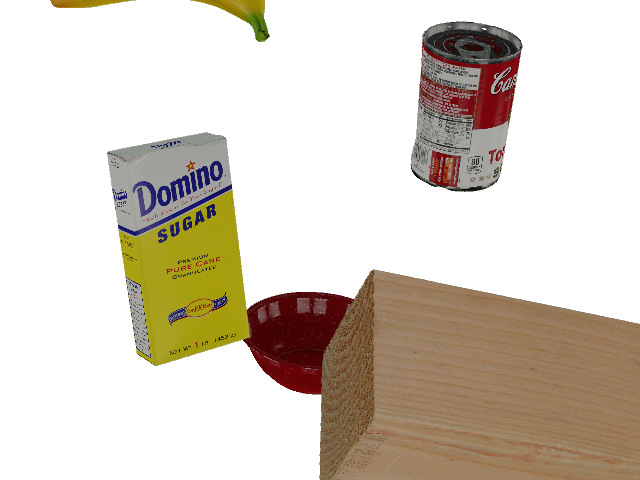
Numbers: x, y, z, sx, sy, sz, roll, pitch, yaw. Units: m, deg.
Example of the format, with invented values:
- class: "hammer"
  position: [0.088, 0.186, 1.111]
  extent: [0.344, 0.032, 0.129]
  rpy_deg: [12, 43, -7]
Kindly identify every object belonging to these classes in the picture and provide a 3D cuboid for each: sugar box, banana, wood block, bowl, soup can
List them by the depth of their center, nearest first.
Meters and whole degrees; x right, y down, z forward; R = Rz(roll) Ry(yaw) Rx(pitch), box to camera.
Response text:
- class: "wood block"
  position: [0.110, 0.094, 0.575]
  extent: [0.206, 0.091, 0.090]
  rpy_deg: [12, -40, -13]
- class: "soup can"
  position: [0.100, -0.094, 0.753]
  extent: [0.068, 0.102, 0.068]
  rpy_deg: [2, 32, -2]
- class: "banana"
  position: [-0.126, -0.209, 0.882]
  extent: [0.198, 0.069, 0.037]
  rpy_deg: [11, -41, 15]
- class: "sugar box"
  position: [-0.115, 0.006, 0.883]
  extent: [0.093, 0.176, 0.048]
  rpy_deg: [-16, 21, -30]
- class: "bowl"
  position: [-0.006, 0.114, 1.121]
  extent: [0.162, 0.055, 0.162]
  rpy_deg: [3, 25, -2]
